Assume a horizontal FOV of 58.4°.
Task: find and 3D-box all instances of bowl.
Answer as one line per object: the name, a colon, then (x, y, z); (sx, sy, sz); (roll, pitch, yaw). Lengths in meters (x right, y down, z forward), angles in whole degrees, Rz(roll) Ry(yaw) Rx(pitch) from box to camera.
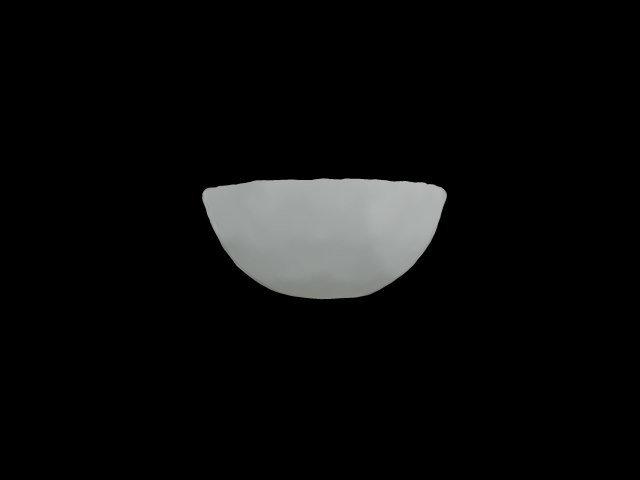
bowl: (0.004, 0.001, 0.400); (0.167, 0.075, 0.167); (0, 0, 0)
